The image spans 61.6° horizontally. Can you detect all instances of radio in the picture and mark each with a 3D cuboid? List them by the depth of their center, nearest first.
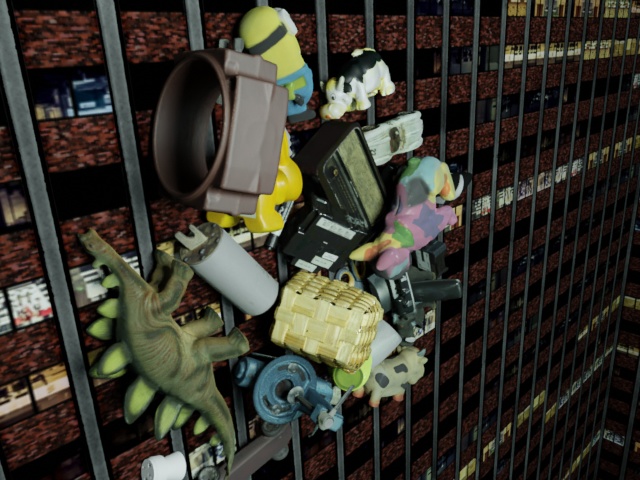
[{"bbox_3d":[0.046,-0.092,0.992,0.131,0.073,0.229,-48,131,-24],"label":"radio"}]

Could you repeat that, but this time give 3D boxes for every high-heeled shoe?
[{"bbox_3d":[0.225,-0.138,1.129,0.249,0.086,0.145,-24,140,-18],"label":"high-heeled shoe"}]

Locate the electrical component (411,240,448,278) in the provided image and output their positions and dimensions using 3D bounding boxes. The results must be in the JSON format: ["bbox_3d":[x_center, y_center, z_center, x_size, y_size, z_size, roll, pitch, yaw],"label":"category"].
[{"bbox_3d":[0.246,0.022,1.228,0.048,0.075,0.119,-34,121,-33],"label":"electrical component"}]

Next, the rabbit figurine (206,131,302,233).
[{"bbox_3d":[-0.092,-0.097,0.847,0.173,0.122,0.162,-17,105,-56],"label":"rabbit figurine"}]

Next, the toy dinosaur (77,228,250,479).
[{"bbox_3d":[-0.215,0.180,0.797,0.198,0.105,0.470,-41,118,-20],"label":"toy dinosaur"}]

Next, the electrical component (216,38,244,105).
[{"bbox_3d":[-0.132,-0.242,0.776,0.021,0.063,0.094,-5,107,-45],"label":"electrical component"}]

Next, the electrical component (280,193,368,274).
[{"bbox_3d":[-0.002,-0.003,0.935,0.115,0.058,0.134,26,123,-24],"label":"electrical component"}]

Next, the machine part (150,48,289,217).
[{"bbox_3d":[-0.140,-0.139,0.700,0.087,0.201,0.201,5,99,-43],"label":"machine part"}]

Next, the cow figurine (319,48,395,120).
[{"bbox_3d":[0.056,-0.277,0.952,0.167,0.068,0.098,-38,120,-35],"label":"cow figurine"}]

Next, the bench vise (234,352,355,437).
[{"bbox_3d":[-0.028,0.271,0.922,0.223,0.241,0.129,38,78,-28],"label":"bench vise"}]

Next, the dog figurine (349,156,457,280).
[{"bbox_3d":[0.149,-0.033,0.990,0.219,0.109,0.191,-37,128,-28],"label":"dog figurine"}]

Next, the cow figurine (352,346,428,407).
[{"bbox_3d":[0.169,0.299,1.228,0.195,0.086,0.127,5,104,-45],"label":"cow figurine"}]

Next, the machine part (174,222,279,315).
[{"bbox_3d":[-0.137,0.049,0.839,0.079,0.079,0.243,-57,137,-17],"label":"machine part"}]

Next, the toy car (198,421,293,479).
[{"bbox_3d":[-0.135,0.397,0.970,0.202,0.053,0.089,-34,129,-29],"label":"toy car"}]

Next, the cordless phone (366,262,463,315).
[{"bbox_3d":[0.196,0.084,1.111,0.089,0.184,0.146,-73,150,-55],"label":"cordless phone"}]

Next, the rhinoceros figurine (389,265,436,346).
[{"bbox_3d":[0.205,0.149,1.223,0.112,0.073,0.190,-11,109,-44],"label":"rhinoceros figurine"}]

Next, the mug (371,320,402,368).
[{"bbox_3d":[0.107,0.220,1.142,0.107,0.081,0.109,-49,137,-11],"label":"mug"}]

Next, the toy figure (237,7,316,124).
[{"bbox_3d":[-0.063,-0.266,0.829,0.089,0.082,0.179,-41,130,-32],"label":"toy figure"}]

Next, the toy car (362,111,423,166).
[{"bbox_3d":[0.143,-0.202,1.069,0.202,0.056,0.073,-28,120,-36],"label":"toy car"}]
